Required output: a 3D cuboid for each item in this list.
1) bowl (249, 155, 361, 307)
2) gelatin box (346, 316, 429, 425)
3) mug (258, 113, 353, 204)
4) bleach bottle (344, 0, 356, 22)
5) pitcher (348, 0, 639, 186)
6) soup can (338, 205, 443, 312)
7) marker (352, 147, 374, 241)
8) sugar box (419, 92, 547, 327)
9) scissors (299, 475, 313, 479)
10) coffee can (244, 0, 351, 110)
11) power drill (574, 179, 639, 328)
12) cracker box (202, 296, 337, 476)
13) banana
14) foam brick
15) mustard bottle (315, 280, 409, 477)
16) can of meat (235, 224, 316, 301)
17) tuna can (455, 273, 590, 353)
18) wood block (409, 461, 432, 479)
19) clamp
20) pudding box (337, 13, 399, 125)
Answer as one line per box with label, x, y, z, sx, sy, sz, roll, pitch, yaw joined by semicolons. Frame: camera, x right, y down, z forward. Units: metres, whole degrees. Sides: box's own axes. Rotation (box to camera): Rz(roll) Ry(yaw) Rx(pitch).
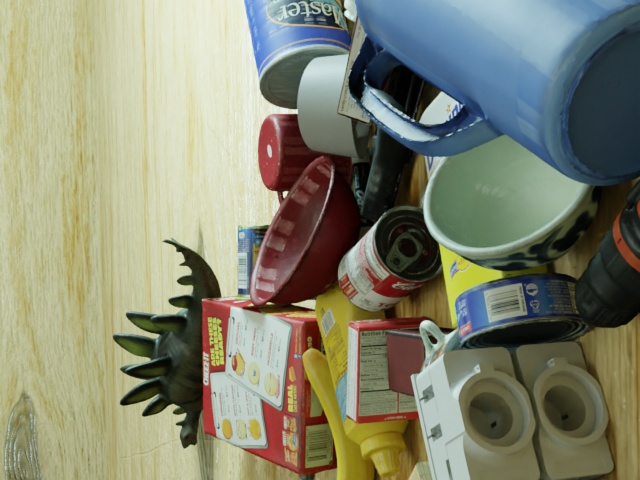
bowl;-0.007;0.001;1.033;0.162;0.055;0.162;-54;18;27
gelatin box;0.062;0.114;0.938;0.030;0.073;0.089;-159;68;-70
mug;-0.017;-0.081;1.126;0.093;0.081;0.117;-141;51;-65
bleach bottle;0.056;-0.302;0.913;0.102;0.068;0.251;-85;5;-53
pitcher;0.119;-0.123;0.666;0.243;0.144;0.149;-126;33;-53
soup can;0.062;0.019;0.936;0.102;0.068;0.068;133;132;-64
marker;0.044;-0.031;1.052;0.020;0.020;0.121;161;106;-70
sugar box;0.120;-0.031;0.801;0.093;0.048;0.176;131;133;-63
scissors;-0.010;0.268;1.238;0.096;0.016;0.202;-157;66;-68
coffee can;-0.023;-0.220;1.096;0.103;0.102;0.140;121;142;-57
power drill;0.206;0.047;0.550;0.185;0.057;0.188;114;148;-51
cracker box;-0.052;0.154;1.194;0.214;0.071;0.164;7;98;55
banana;0.020;0.207;1.077;0.037;0.070;0.198;-27;-65;-79
foam brick;0.094;0.100;0.879;0.078;0.053;0.051;174;94;-72
mustard bottle;0.043;0.131;1.012;0.096;0.058;0.191;120;144;-53
can of meat;-0.042;0.025;1.180;0.058;0.102;0.084;176;93;-70
tuna can;0.134;0.050;0.712;0.086;0.086;0.034;131;136;-63
wood block;0.098;0.261;0.825;0.206;0.090;0.090;108;151;-43
clamp;0.061;-0.080;0.905;0.164;0.036;0.210;-69;-7;-46
pudding box;0.053;-0.168;0.921;0.090;0.039;0.113;-57;-19;-53
